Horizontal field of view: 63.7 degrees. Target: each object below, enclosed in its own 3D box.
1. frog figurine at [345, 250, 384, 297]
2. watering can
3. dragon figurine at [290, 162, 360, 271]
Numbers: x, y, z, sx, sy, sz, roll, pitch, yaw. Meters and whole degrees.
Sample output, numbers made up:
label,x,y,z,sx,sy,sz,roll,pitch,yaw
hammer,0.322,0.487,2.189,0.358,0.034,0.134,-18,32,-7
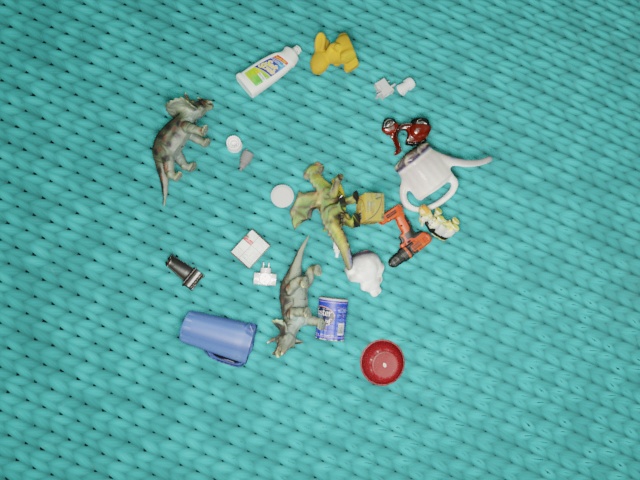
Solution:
label,x,y,z,sx,sy,sz,roll,pitch,yaw
frog figurine,0.161,0.121,1.792,0.138,0.121,0.161,-12,74,-25
watering can,0.418,-0.254,1.844,0.346,0.104,0.224,-38,91,9
dragon figurine,0.005,-0.090,1.787,0.241,0.121,0.416,-9,71,32
